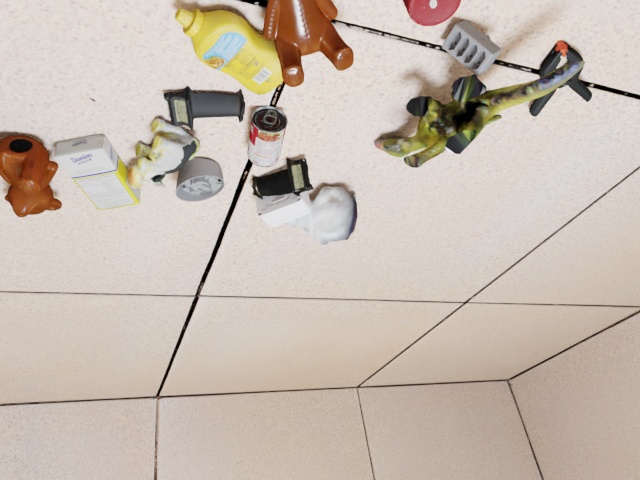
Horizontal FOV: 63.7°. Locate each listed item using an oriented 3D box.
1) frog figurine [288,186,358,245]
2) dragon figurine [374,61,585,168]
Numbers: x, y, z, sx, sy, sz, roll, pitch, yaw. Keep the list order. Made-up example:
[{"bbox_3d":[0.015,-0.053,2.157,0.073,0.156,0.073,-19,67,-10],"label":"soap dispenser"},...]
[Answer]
[{"bbox_3d":[0.004,-0.060,1.197,0.159,0.125,0.135,6,112,-9],"label":"frog figurine"},{"bbox_3d":[0.283,-0.234,0.978,0.407,0.122,0.245,-16,-175,27],"label":"dragon figurine"}]
